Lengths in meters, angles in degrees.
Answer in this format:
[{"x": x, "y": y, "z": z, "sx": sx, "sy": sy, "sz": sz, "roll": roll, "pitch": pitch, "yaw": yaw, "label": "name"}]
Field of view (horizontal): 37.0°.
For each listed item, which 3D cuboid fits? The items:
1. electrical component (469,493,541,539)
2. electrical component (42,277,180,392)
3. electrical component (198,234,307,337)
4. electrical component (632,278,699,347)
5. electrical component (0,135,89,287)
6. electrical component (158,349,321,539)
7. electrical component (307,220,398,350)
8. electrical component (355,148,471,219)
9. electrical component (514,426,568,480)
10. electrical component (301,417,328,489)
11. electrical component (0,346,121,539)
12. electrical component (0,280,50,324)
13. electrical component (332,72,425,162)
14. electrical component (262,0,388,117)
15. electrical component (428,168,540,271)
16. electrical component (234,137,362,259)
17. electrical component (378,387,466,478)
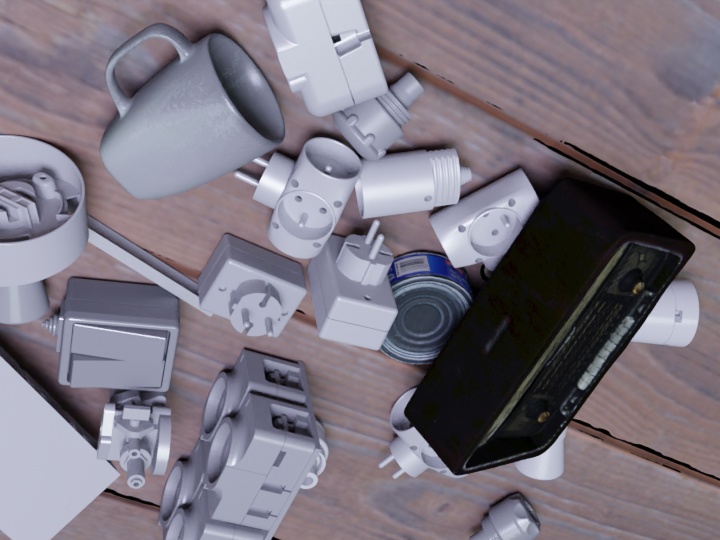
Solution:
[{"x": 0.129, "y": 0.234, "z": 0.975, "sx": 0.062, "sy": 0.043, "sz": 0.043, "roll": -34, "pitch": 122, "yaw": 12, "label": "electrical component"}, {"x": -0.182, "y": 0.049, "z": 0.781, "sx": 0.096, "sy": 0.061, "sz": 0.061, "roll": 6, "pitch": 121, "yaw": -15, "label": "electrical component"}, {"x": -0.077, "y": 0.022, "z": 0.776, "sx": 0.066, "sy": 0.076, "sz": 0.047, "roll": 23, "pitch": 115, "yaw": -24, "label": "electrical component"}, {"x": 0.237, "y": 0.033, "z": 0.862, "sx": 0.047, "sy": 0.055, "sz": 0.055, "roll": 3, "pitch": 122, "yaw": -9, "label": "electrical component"}, {"x": -0.227, "y": -0.038, "z": 0.697, "sx": 0.099, "sy": 0.099, "sz": 0.064, "roll": -7, "pitch": 130, "yaw": -7, "label": "electrical component"}, {"x": -0.103, "y": 0.167, "z": 0.847, "sx": 0.060, "sy": 0.105, "sz": 0.186, "roll": 18, "pitch": 117, "yaw": -21, "label": "electrical component"}, {"x": 0.000, "y": 0.000, "z": 0.772, "sx": 0.047, "sy": 0.083, "sz": 0.075, "roll": 14, "pitch": 121, "yaw": -19, "label": "electrical component"}, {"x": 0.039, "y": -0.063, "z": 0.765, "sx": 0.081, "sy": 0.043, "sz": 0.043, "roll": -8, "pitch": 123, "yaw": -6, "label": "electrical component"}, {"x": 0.159, "y": 0.141, "z": 0.924, "sx": 0.044, "sy": 0.044, "sz": 0.065, "roll": 0, "pitch": 117, "yaw": -12, "label": "electrical component"}, {"x": -0.047, "y": 0.150, "z": 0.873, "sx": 0.043, "sy": 0.062, "sz": 0.043, "roll": -5, "pitch": 124, "yaw": -8, "label": "electrical component"}, {"x": -0.266, "y": 0.126, "z": 0.801, "sx": 0.089, "sy": 0.062, "sz": 0.150, "roll": -43, "pitch": 124, "yaw": -12, "label": "electrical component"}, {"x": -0.241, "y": 0.003, "z": 0.750, "sx": 0.045, "sy": 0.045, "sz": 0.055, "roll": 0, "pitch": 122, "yaw": -11, "label": "electrical component"}, {"x": 0.015, "y": -0.108, "z": 0.732, "sx": 0.062, "sy": 0.048, "sz": 0.048, "roll": -41, "pitch": 121, "yaw": 4, "label": "electrical component"}, {"x": -0.025, "y": -0.151, "z": 0.689, "sx": 0.059, "sy": 0.053, "sz": 0.095, "roll": -20, "pitch": 124, "yaw": 2, "label": "electrical component"}, {"x": 0.102, "y": -0.025, "z": 0.802, "sx": 0.077, "sy": 0.044, "sz": 0.079, "roll": -28, "pitch": 124, "yaw": 7, "label": "electrical component"}, {"x": -0.049, "y": -0.057, "z": 0.748, "sx": 0.079, "sy": 0.044, "sz": 0.077, "roll": 26, "pitch": 129, "yaw": -4, "label": "electrical component"}, {"x": 0.052, "y": 0.147, "z": 0.902, "sx": 0.079, "sy": 0.044, "sz": 0.077, "roll": -39, "pitch": 121, "yaw": 14, "label": "electrical component"}]
